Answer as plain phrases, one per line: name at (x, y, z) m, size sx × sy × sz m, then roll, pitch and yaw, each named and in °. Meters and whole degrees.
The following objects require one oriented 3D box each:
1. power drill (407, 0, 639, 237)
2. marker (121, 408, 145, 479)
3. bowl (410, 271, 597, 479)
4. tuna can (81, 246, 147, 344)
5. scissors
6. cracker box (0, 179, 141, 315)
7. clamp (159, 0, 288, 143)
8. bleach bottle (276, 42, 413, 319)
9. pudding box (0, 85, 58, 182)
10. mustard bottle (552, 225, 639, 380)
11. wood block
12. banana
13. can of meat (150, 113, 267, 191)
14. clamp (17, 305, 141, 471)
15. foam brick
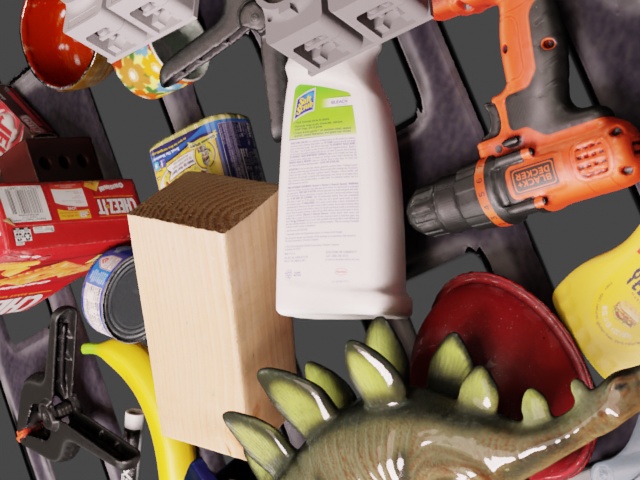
power drill at (0.121, -0.103, 0.744) m, size 0.185 × 0.057 × 0.187 m, roll -17°, pitch 88°, yaw 38°
marker at (-0.186, 0.225, 1.049) m, size 0.020 × 0.020 × 0.121 m, roll 16°, pitch 106°, yaw 35°
bowl at (0.113, 0.106, 0.743) m, size 0.162 × 0.055 × 0.162 m, roll 33°, pitch 133°, yaw 43°
tuna can at (-0.175, 0.049, 0.974) m, size 0.034 × 0.085 × 0.086 m, roll 17°, pitch 106°, yaw 37°
scissors at (0.203, 0.142, 0.738) m, size 0.202 × 0.016 × 0.096 m, roll -8°, pitch 90°, yaw 38°
cracker box at (-0.292, 0.014, 1.010) m, size 0.214 × 0.163 × 0.072 m, roll -28°, pitch 77°, yaw 37°
clamp at (-0.059, -0.175, 0.860) m, size 0.120 × 0.039 × 0.171 m, roll 17°, pitch 96°, yaw 4°
bleach bottle at (0.020, -0.067, 0.804) m, size 0.103 × 0.068 × 0.251 m, roll -2°, pitch 82°, yaw 26°
pudding box at (-0.326, -0.090, 1.101) m, size 0.090 × 0.039 × 0.114 m, roll 44°, pitch 120°, yaw 25°
mustard bottle at (0.240, 0.011, 0.664) m, size 0.192 × 0.058 × 0.096 m, roll -49°, pitch 61°, yaw 31°
wood block at (-0.080, 0.060, 0.856) m, size 0.091 × 0.090 × 0.206 m, roll 10°, pitch 120°, yaw 26°
banana at (-0.156, 0.166, 1.005) m, size 0.070 × 0.037 × 0.198 m, roll -40°, pitch 72°, yaw 33°
can of meat at (-0.095, -0.054, 0.916) m, size 0.102 × 0.057 × 0.084 m, roll -20°, pitch 82°, yaw 37°
clamp at (-0.250, 0.176, 1.055) m, size 0.210 × 0.036 × 0.164 m, roll -44°, pitch 71°, yaw 48°
foam brick at (-0.260, -0.066, 1.028) m, size 0.051 × 0.078 × 0.053 m, roll -24°, pitch 82°, yaw 39°
